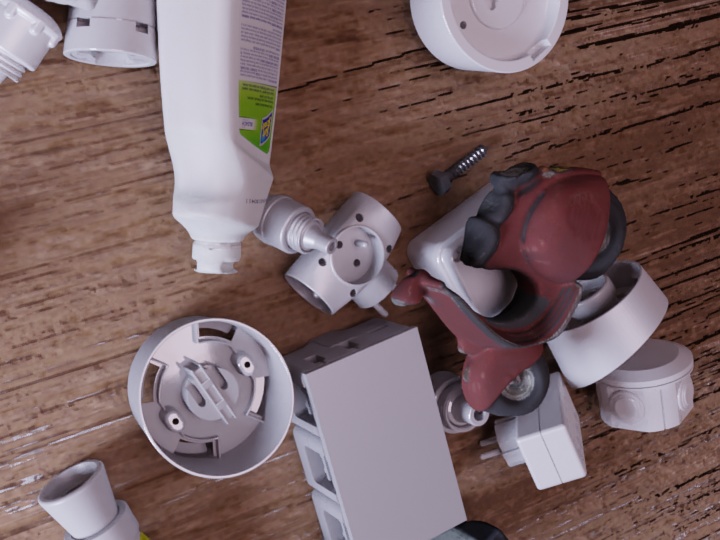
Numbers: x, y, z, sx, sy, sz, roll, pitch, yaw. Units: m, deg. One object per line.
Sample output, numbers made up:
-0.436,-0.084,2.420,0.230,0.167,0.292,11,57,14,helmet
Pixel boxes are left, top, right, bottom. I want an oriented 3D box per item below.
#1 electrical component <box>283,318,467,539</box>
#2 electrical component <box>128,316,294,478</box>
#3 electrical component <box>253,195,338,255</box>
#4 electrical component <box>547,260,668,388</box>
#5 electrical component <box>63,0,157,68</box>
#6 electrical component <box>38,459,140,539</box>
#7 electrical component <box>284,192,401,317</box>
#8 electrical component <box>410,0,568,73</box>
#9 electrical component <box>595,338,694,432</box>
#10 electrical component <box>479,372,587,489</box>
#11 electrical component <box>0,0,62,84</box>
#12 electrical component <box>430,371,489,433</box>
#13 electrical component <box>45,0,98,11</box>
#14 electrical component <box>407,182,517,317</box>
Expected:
0.006,0.120,0.756,0.089,0.062,0.150,-21,105,-24,electrical component
-0.098,0.079,0.695,0.099,0.064,0.099,-4,98,-28,electrical component
-0.041,-0.026,0.713,0.035,0.061,0.035,-34,137,-39,electrical component
0.188,0.040,0.826,0.099,0.099,0.064,-41,106,-18,electrical component
-0.149,-0.150,0.648,0.055,0.055,0.047,3,90,-28,electrical component
-0.169,0.154,0.677,0.045,0.045,0.055,-33,110,-21,electrical component
0.000,0.000,0.749,0.079,0.044,0.077,46,75,-25,electrical component
0.087,-0.193,0.764,0.108,0.060,0.108,-3,97,-28,electrical component
0.227,0.090,0.861,0.080,0.080,0.051,-20,110,-25,electrical component
0.126,0.127,0.820,0.076,0.083,0.047,-20,109,15,electrical component
-0.208,-0.129,0.626,0.048,0.048,0.062,34,87,-27,electrical component
0.070,0.099,0.788,0.043,0.062,0.043,-3,97,-28,electrical component
-0.177,-0.202,0.604,0.100,0.048,0.099,17,72,1,electrical component
0.103,-0.014,0.795,0.113,0.057,0.078,-36,111,-20,electrical component
